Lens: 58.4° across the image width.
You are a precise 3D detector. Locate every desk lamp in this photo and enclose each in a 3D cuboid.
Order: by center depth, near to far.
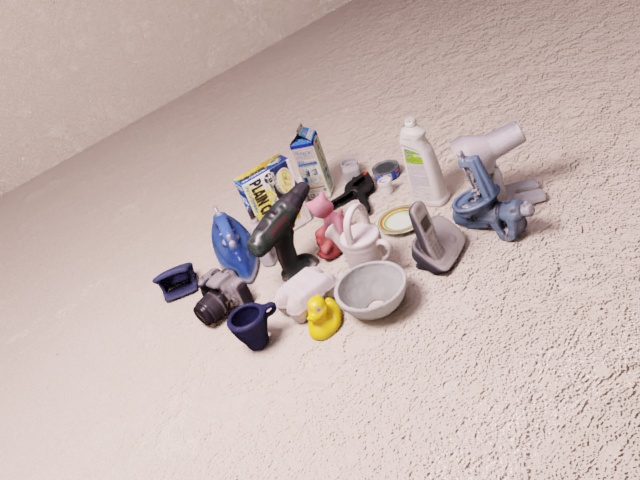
[{"bbox_3d":[0.439,-0.183,1.428,0.203,0.214,0.118,-15,34,9],"label":"desk lamp"}]

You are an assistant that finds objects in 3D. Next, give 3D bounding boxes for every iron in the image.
[{"bbox_3d":[-0.244,0.005,1.592,0.119,0.142,0.257,-26,33,-9],"label":"iron"}]

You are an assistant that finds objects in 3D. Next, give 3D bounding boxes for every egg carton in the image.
[{"bbox_3d":[-0.032,0.127,1.368,0.150,0.069,0.107,-38,37,-25],"label":"egg carton"}]

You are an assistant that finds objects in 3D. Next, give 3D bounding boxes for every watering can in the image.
[{"bbox_3d":[0.091,0.001,1.369,0.172,0.194,0.101,-7,36,20],"label":"watering can"}]

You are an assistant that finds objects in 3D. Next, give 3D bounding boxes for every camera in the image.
[{"bbox_3d":[-0.265,0.139,1.447,0.142,0.101,0.137,13,46,41],"label":"camera"}]

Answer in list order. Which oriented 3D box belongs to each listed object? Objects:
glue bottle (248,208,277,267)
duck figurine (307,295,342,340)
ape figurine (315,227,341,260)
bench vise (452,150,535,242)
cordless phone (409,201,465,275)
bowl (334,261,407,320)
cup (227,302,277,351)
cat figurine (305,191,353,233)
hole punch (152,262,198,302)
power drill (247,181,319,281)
[{"bbox_3d":[-0.159,-0.014,1.544,0.037,0.173,0.078,-8,35,18],"label":"glue bottle"},{"bbox_3d":[0.002,0.161,1.286,0.077,0.086,0.105,1,39,30],"label":"duck figurine"},{"bbox_3d":[0.014,0.005,1.498,0.076,0.092,0.078,-11,34,15],"label":"ape figurine"},{"bbox_3d":[0.399,-0.114,1.344,0.206,0.220,0.122,1,39,30],"label":"bench vise"},{"bbox_3d":[0.263,-0.028,1.325,0.093,0.185,0.148,6,41,34],"label":"cordless phone"},{"bbox_3d":[0.120,0.125,1.285,0.167,0.075,0.167,-14,34,10],"label":"bowl"},{"bbox_3d":[-0.142,0.197,1.302,0.118,0.095,0.091,-29,34,-13],"label":"cup"},{"bbox_3d":[0.023,-0.077,1.589,0.067,0.118,0.127,-40,38,-27],"label":"cat figurine"},{"bbox_3d":[-0.402,0.102,1.583,0.108,0.091,0.101,-22,33,-2],"label":"hole punch"},{"bbox_3d":[-0.079,-0.008,1.460,0.075,0.209,0.230,13,46,41],"label":"power drill"}]
